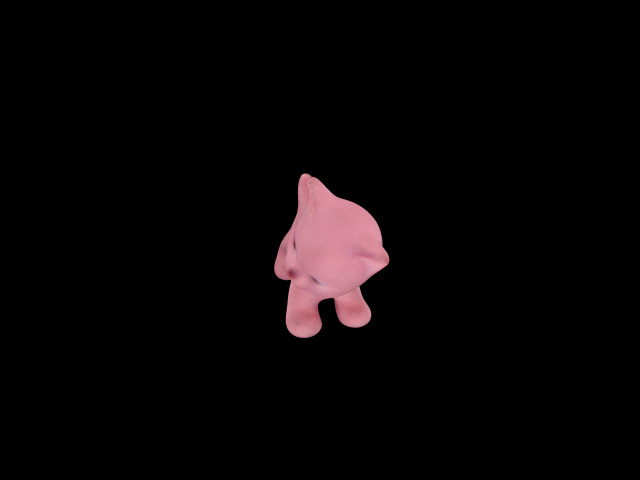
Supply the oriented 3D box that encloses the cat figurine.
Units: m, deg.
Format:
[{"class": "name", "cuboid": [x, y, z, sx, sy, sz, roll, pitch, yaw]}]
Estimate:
[{"class": "cat figurine", "cuboid": [0.004, 0.001, 0.400, 0.067, 0.118, 0.127, -8, 35, -11]}]
